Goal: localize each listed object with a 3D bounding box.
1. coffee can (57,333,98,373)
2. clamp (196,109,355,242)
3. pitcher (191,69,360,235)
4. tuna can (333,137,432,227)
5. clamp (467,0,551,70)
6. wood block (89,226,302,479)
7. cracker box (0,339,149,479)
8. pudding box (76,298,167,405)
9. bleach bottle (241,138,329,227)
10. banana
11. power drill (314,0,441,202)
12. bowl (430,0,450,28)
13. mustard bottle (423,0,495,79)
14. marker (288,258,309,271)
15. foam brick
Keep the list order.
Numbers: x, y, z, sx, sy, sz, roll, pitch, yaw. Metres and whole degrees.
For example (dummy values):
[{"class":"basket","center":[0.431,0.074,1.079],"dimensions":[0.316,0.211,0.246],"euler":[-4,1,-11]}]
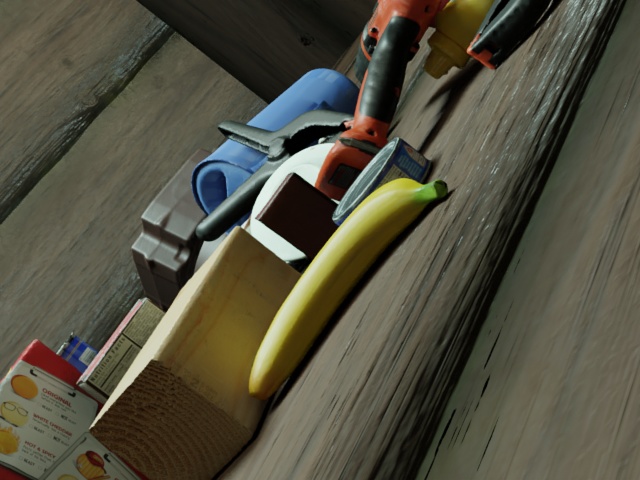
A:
[{"class":"coffee can","center":[-0.220,0.174,1.057],"dimensions":[0.103,0.140,0.103],"euler":[-51,7,9]},{"class":"clamp","center":[-0.043,-0.080,1.135],"dimensions":[0.210,0.036,0.164],"euler":[-10,52,33]},{"class":"pitcher","center":[-0.035,-0.114,1.322],"dimensions":[0.149,0.145,0.242],"euler":[11,44,33]},{"class":"tuna can","center":[0.048,-0.038,0.835],"dimensions":[0.086,0.033,0.086],"euler":[-51,8,9]},{"class":"clamp","center":[0.179,-0.218,0.857],"dimensions":[0.172,0.039,0.120],"euler":[-50,6,21]},{"class":"wood block","center":[-0.082,0.088,0.820],"dimensions":[0.091,0.090,0.206],"euler":[-48,8,28]},{"class":"cracker box","center":[-0.218,0.199,0.841],"dimensions":[0.072,0.164,0.213],"euler":[-47,9,25]},{"class":"pudding box","center":[-0.134,0.118,0.905],"dimensions":[0.090,0.113,0.039],"euler":[-55,10,-21]},{"class":"bleach bottle","center":[-0.017,-0.045,1.166],"dimensions":[0.251,0.068,0.102],"euler":[-49,14,2]},{"class":"banana","center":[0.012,0.025,0.745],"dimensions":[0.198,0.037,0.069],"euler":[-51,6,9]},{"class":"power drill","center":[0.047,-0.129,0.968],"dimensions":[0.184,0.057,0.187],"euler":[120,167,-71]},{"class":"bowl","center":[0.170,-0.285,1.168],"dimensions":[0.162,0.055,0.162],"euler":[-51,7,9]},{"class":"mustard bottle","center":[0.157,-0.224,0.947],"dimensions":[0.191,0.058,0.096],"euler":[-52,6,4]},{"class":"marker","center":[-0.007,0.001,1.042],"dimensions":[0.121,0.020,0.020],"euler":[-48,8,29]},{"class":"foam brick","center":[-0.009,-0.016,0.912],"dimensions":[0.051,0.078,0.053],"euler":[-54,6,-2]}]
